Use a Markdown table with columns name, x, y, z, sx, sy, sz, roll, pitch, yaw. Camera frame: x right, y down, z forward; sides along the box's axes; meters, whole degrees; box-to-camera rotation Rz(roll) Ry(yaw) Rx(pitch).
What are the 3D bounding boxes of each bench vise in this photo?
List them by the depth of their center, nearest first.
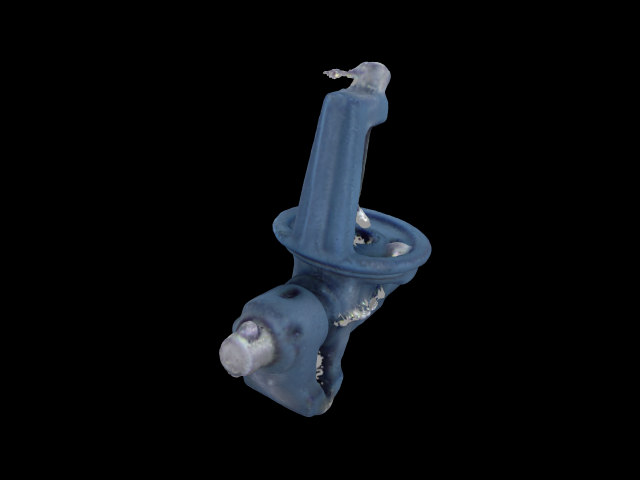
| name | x | y | z | sx | sy | sz | roll | pitch | yaw |
| --- | --- | --- | --- | --- | --- | --- | --- | --- | --- |
| bench vise | 0.015 | 0.003 | 0.398 | 0.121 | 0.220 | 0.207 | 8 | 37 | 11 |
